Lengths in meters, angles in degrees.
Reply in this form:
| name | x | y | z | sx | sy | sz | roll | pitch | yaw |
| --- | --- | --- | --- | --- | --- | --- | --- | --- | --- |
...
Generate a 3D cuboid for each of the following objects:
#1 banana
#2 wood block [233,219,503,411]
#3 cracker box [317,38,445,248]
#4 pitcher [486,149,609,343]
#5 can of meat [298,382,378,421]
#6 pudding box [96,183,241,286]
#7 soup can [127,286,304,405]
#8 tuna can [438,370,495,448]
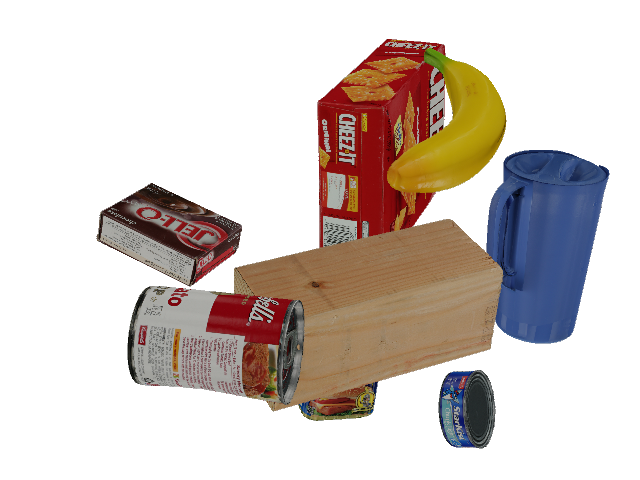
| name | x | y | z | sx | sy | sz | roll | pitch | yaw |
| --- | --- | --- | --- | --- | --- | --- | --- | --- | --- |
| banana | 0.093 | -0.077 | 0.737 | 0.069 | 0.037 | 0.197 | 10 | 33 | 7 |
| wood block | 0.038 | 0.058 | 0.899 | 0.205 | 0.090 | 0.091 | -12 | 36 | -22 |
| cracker box | 0.065 | -0.089 | 1.039 | 0.072 | 0.164 | 0.213 | 9 | 28 | 19 |
| pitcher | 0.288 | 0.012 | 1.407 | 0.149 | 0.243 | 0.145 | 5 | 24 | 5 |
| can of meat | 0.024 | 0.179 | 1.357 | 0.102 | 0.084 | 0.057 | 0 | 24 | -18 |
| pudding box | -0.147 | -0.007 | 1.045 | 0.113 | 0.039 | 0.089 | 23 | 28 | 16 |
| soup can | -0.067 | 0.067 | 0.697 | 0.102 | 0.068 | 0.068 | 6 | 1 | 10 |
| tuna can | 0.163 | 0.187 | 1.184 | 0.034 | 0.086 | 0.086 | -5 | -3 | 30 |
